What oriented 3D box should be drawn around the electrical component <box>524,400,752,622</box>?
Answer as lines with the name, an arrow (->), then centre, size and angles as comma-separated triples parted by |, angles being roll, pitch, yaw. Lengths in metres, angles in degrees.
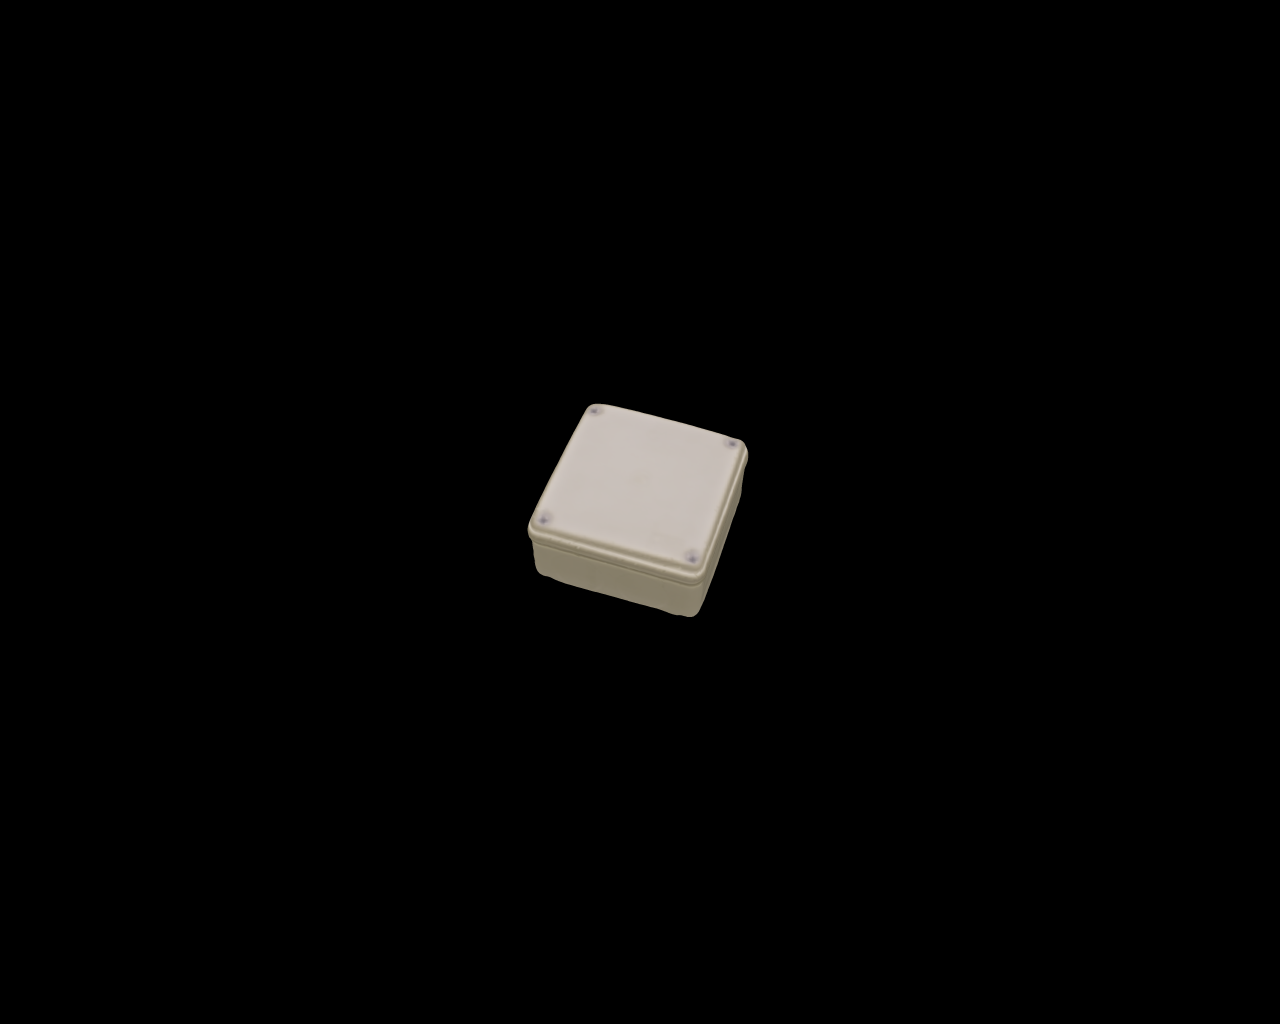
electrical component -> 0.001, -0.003, 0.650 | 0.109, 0.109, 0.056 | 15, -36, 11
